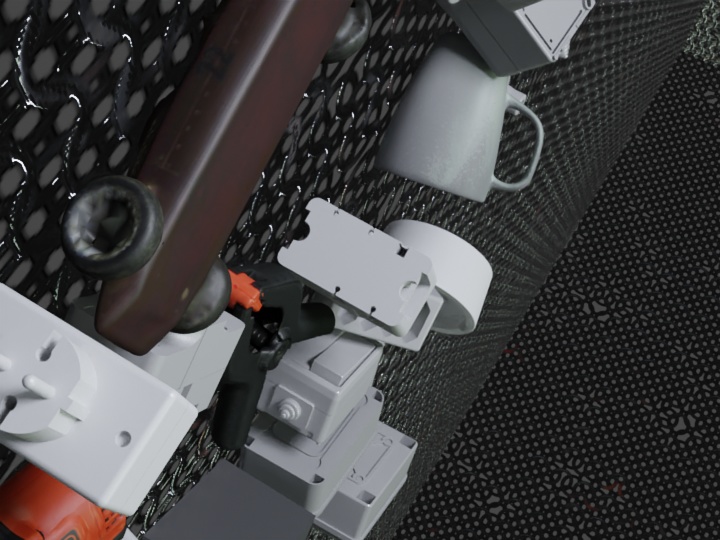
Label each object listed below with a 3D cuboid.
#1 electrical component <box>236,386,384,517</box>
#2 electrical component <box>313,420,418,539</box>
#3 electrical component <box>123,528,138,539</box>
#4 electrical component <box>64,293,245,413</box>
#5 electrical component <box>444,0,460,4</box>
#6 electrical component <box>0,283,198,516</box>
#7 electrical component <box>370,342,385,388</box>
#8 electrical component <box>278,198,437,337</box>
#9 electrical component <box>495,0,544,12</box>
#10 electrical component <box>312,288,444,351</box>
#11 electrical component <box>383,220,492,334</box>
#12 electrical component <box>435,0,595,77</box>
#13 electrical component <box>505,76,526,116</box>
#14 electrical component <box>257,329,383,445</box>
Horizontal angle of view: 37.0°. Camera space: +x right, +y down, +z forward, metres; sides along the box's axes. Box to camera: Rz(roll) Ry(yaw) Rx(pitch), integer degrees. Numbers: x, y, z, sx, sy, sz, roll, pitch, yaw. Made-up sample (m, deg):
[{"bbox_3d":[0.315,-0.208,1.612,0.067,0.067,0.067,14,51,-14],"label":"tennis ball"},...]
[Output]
[{"bbox_3d":[-0.040,0.136,0.866,0.113,0.078,0.057,-49,160,-42],"label":"electrical component"},{"bbox_3d":[-0.021,0.172,0.946,0.109,0.109,0.056,-42,154,-55],"label":"electrical component"},{"bbox_3d":[-0.142,0.184,0.607,0.062,0.061,0.096,-41,154,-20],"label":"electrical component"},{"bbox_3d":[-0.097,0.036,0.493,0.055,0.050,0.089,-64,167,13],"label":"electrical component"},{"bbox_3d":[0.040,-0.177,0.571,0.055,0.047,0.055,-56,166,-21],"label":"electrical component"},{"bbox_3d":[-0.110,0.042,0.378,0.047,0.083,0.075,-58,167,-13],"label":"electrical component"},{"bbox_3d":[-0.003,0.066,0.925,0.075,0.047,0.083,-51,164,-38],"label":"electrical component"},{"bbox_3d":[0.000,0.000,0.699,0.050,0.089,0.055,-59,167,-7],"label":"electrical component"},{"bbox_3d":[0.098,-0.203,0.624,0.056,0.050,0.089,-7,-120,54],"label":"electrical component"},{"bbox_3d":[0.008,0.016,0.822,0.047,0.083,0.075,-65,-155,17],"label":"electrical component"},{"bbox_3d":[0.058,0.000,0.898,0.108,0.108,0.060,87,29,-67],"label":"electrical component"},{"bbox_3d":[0.100,-0.172,0.697,0.061,0.096,0.061,-7,-139,54],"label":"electrical component"},{"bbox_3d":[0.098,-0.141,0.835,0.048,0.062,0.048,-56,166,-21],"label":"electrical component"},{"bbox_3d":[-0.032,0.079,0.807,0.096,0.062,0.061,-43,158,-54],"label":"electrical component"}]
